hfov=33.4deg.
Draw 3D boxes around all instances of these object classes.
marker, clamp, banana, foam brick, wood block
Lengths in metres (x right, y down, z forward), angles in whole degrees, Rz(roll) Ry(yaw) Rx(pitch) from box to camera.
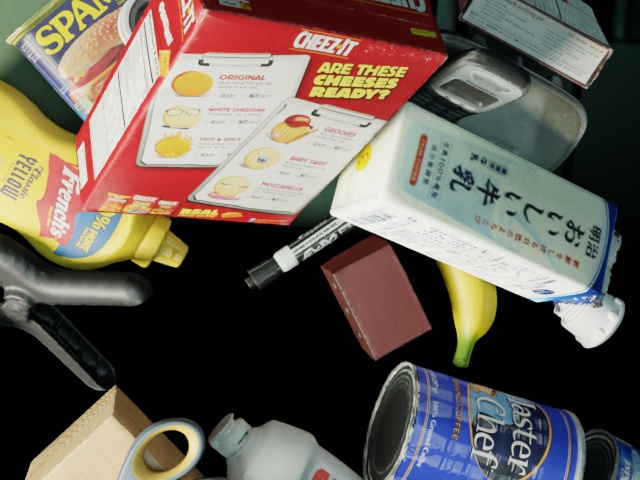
[{"bbox_3d":[-0.005,0.001,0.823,0.121,0.020,0.020,-34,101,-4],"label":"marker"},{"bbox_3d":[-0.209,0.048,0.777,0.171,0.039,0.120,20,124,4],"label":"clamp"},{"bbox_3d":[0.087,-0.003,0.818,0.069,0.037,0.198,-34,97,-47],"label":"banana"},{"bbox_3d":[0.043,0.043,0.818,0.051,0.053,0.078,-28,100,-5],"label":"foam brick"},{"bbox_3d":[-0.115,0.220,0.796,0.091,0.090,0.206,-42,100,-3],"label":"wood block"}]

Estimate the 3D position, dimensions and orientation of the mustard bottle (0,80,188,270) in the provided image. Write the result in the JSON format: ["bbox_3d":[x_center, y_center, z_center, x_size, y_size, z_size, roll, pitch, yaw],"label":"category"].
[{"bbox_3d":[-0.183,-0.033,0.771,0.191,0.058,0.096,29,98,-12],"label":"mustard bottle"}]

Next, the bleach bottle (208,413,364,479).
[{"bbox_3d":[0.009,0.233,0.830,0.250,0.068,0.102,43,79,-10],"label":"bleach bottle"}]

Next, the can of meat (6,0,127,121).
[{"bbox_3d":[-0.156,-0.143,0.764,0.102,0.057,0.084,-41,103,-3],"label":"can of meat"}]

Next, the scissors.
[{"bbox_3d":[-0.156,0.178,0.730,0.201,0.016,0.096,-7,95,-9],"label":"scissors"}]

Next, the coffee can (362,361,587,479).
[{"bbox_3d":[0.116,0.162,0.819,0.140,0.103,0.103,18,93,-11],"label":"coffee can"}]

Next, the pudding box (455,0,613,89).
[{"bbox_3d":[0.154,-0.166,0.790,0.113,0.090,0.039,24,120,-10],"label":"pudding box"}]

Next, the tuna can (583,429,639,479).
[{"bbox_3d":[0.220,0.196,0.848,0.033,0.086,0.086,29,91,-13],"label":"tuna can"}]

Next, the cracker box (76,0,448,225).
[{"bbox_3d":[-0.047,-0.093,0.691,0.163,0.214,0.072,4,59,-31],"label":"cracker box"}]
